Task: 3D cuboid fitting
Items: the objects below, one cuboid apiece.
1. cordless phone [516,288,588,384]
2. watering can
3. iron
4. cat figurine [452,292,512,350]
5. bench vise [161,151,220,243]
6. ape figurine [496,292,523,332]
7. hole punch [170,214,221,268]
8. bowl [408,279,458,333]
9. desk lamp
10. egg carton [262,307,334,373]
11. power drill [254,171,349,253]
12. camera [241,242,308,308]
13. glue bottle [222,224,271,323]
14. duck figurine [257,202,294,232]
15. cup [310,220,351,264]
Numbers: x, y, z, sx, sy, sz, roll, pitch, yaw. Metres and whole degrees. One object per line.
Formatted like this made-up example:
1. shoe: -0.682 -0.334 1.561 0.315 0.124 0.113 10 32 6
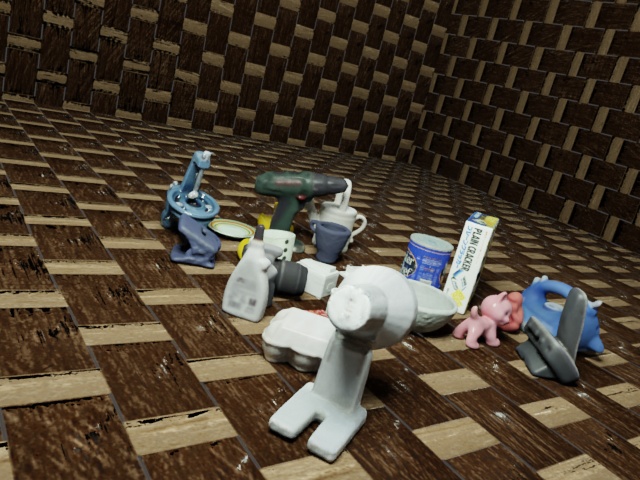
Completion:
1. cordless phone: 0.466 0.169 1.116 0.094 0.185 0.147 12 16 -8
2. watering can: 0.041 -0.072 1.544 0.173 0.194 0.100 5 18 -30
3. iron: 0.529 0.154 1.303 0.119 0.141 0.257 7 17 -23
4. cat figurine: 0.345 0.156 1.178 0.128 0.118 0.067 2 20 -38
5. bench vise: -0.313 -0.114 1.328 0.206 0.220 0.122 26 19 34
6. ape figurine: 0.425 0.159 1.285 0.076 0.092 0.077 5 18 -31
7. hole punch: -0.260 -0.001 1.223 0.101 0.091 0.108 10 16 -14
8. bowl: 0.190 0.142 1.168 0.167 0.075 0.167 14 16 -4
9. desk lamp: 0.043 0.146 0.769 0.117 0.213 0.204 20 17 19
10. egg carton: -0.015 0.165 0.916 0.150 0.069 0.107 16 16 5
11. power drill: -0.061 -0.079 1.453 0.229 0.208 0.075 13 16 -5
12. camera: -0.092 0.066 1.128 0.137 0.101 0.143 12 16 -8
13. glue bottle: -0.120 0.055 1.008 0.078 0.173 0.037 18 16 11
14. duck figurine: -0.116 -0.065 1.580 0.105 0.086 0.077 10 16 -14
15. cup: 0.013 0.005 1.439 0.117 0.095 0.092 24 19 31
